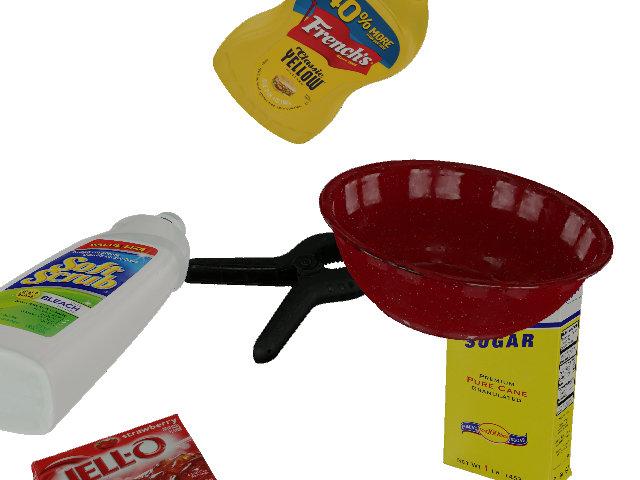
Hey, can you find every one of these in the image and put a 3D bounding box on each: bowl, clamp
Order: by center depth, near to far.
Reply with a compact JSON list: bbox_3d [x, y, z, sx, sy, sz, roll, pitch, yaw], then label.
[{"bbox_3d":[0.076,0.010,0.595,0.162,0.055,0.162,6,25,-3],"label":"bowl"},{"bbox_3d":[-0.013,0.042,1.028,0.209,0.036,0.165,-16,38,-19],"label":"clamp"}]

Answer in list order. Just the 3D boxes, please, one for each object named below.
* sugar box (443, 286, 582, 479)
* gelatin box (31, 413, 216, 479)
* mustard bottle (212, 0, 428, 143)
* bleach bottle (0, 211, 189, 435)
[{"bbox_3d":[0.141,0.092,0.793,0.093,0.176,0.048,10,21,35],"label":"sugar box"},{"bbox_3d":[-0.107,0.137,0.588,0.089,0.030,0.073,-15,28,-20],"label":"gelatin box"},{"bbox_3d":[0.017,-0.148,0.738,0.192,0.096,0.058,-33,21,39],"label":"mustard bottle"},{"bbox_3d":[-0.171,0.040,0.772,0.103,0.068,0.250,12,28,15],"label":"bleach bottle"}]
